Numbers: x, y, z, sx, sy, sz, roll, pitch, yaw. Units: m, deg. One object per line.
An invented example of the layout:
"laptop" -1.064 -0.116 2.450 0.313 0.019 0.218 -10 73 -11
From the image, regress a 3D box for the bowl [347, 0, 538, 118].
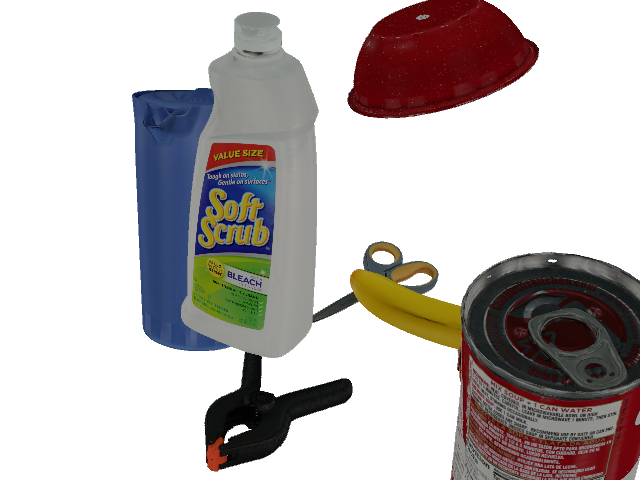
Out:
"bowl" 0.092 -0.158 0.871 0.162 0.055 0.162 -16 25 7

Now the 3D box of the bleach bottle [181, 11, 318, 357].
"bleach bottle" -0.051 -0.039 0.751 0.103 0.251 0.068 20 38 24

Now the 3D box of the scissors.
"scissors" 0.044 0.043 1.182 0.201 0.016 0.096 -10 42 -36

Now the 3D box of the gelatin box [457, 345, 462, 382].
"gelatin box" 0.135 0.065 0.641 0.089 0.030 0.073 10 26 21

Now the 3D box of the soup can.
"soup can" 0.081 0.065 0.380 0.068 0.102 0.068 -1 39 1

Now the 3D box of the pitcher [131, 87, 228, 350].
"pitcher" -0.109 -0.025 1.033 0.149 0.243 0.145 -2 15 -19

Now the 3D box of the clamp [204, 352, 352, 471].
"clamp" -0.063 0.156 1.029 0.120 0.039 0.171 21 33 33

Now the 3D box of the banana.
"banana" 0.100 0.064 0.924 0.198 0.037 0.069 15 14 28
